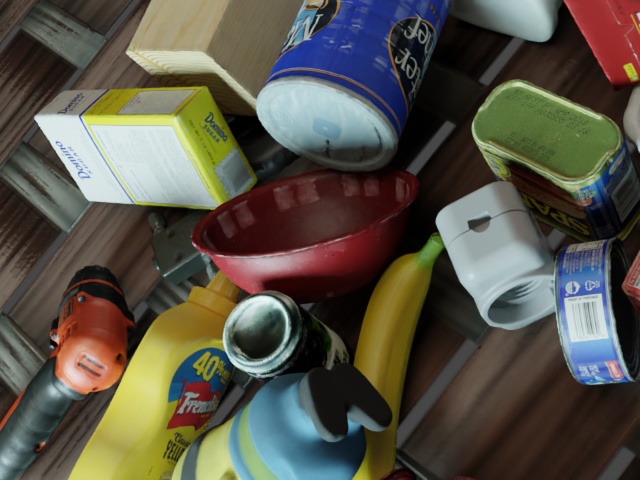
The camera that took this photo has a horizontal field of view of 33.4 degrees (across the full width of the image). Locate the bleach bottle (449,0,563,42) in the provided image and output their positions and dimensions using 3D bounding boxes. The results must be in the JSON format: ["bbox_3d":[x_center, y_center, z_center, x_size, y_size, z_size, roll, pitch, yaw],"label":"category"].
[{"bbox_3d":[0.185,-0.274,0.804,0.103,0.068,0.250,24,76,32],"label":"bleach bottle"}]

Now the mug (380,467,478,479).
[{"bbox_3d":[0.072,0.184,0.620,0.082,0.093,0.117,21,41,30],"label":"mug"}]

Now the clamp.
[{"bbox_3d":[-0.019,-0.102,0.844,0.172,0.039,0.120,-8,55,19],"label":"clamp"}]

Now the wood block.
[{"bbox_3d":[-0.055,-0.210,0.841,0.090,0.090,0.206,9,69,39],"label":"wood block"}]

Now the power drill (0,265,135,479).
[{"bbox_3d":[-0.209,0.112,0.798,0.188,0.057,0.184,-54,17,6],"label":"power drill"}]

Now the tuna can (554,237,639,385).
[{"bbox_3d":[0.166,0.043,0.633,0.034,0.086,0.086,-10,61,26],"label":"tuna can"}]

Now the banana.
[{"bbox_3d":[0.041,0.092,0.694,0.037,0.070,0.198,13,79,-6],"label":"banana"}]

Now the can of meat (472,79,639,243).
[{"bbox_3d":[0.154,-0.050,0.689,0.102,0.083,0.057,32,81,36],"label":"can of meat"}]

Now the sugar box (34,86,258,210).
[{"bbox_3d":[-0.139,-0.073,0.842,0.177,0.093,0.048,9,47,42],"label":"sugar box"}]

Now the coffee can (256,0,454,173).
[{"bbox_3d":[0.027,-0.134,0.760,0.103,0.102,0.140,6,62,31],"label":"coffee can"}]

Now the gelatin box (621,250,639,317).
[{"bbox_3d":[0.216,0.010,0.630,0.030,0.073,0.089,23,79,37],"label":"gelatin box"}]

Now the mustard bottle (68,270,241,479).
[{"bbox_3d":[-0.104,0.108,0.743,0.058,0.096,0.191,19,75,26],"label":"mustard bottle"}]

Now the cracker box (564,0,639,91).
[{"bbox_3d":[0.170,-0.226,0.646,0.072,0.164,0.213,-18,57,26],"label":"cracker box"}]

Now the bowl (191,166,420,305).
[{"bbox_3d":[-0.005,0.001,0.741,0.162,0.055,0.162,-12,19,4],"label":"bowl"}]
